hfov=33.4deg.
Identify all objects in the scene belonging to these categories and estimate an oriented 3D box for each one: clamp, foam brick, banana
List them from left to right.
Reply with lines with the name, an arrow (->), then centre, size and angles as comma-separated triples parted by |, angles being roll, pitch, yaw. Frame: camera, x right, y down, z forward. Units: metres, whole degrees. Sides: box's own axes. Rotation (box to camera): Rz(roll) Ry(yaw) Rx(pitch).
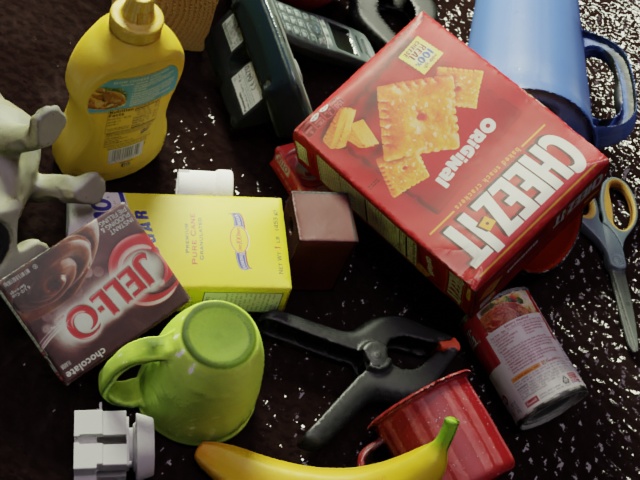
foam brick -> -0.006, 0.001, 0.897 | 0.051, 0.078, 0.053 | 0, 56, -17
banana -> 0.008, 0.171, 0.776 | 0.198, 0.037, 0.069 | -8, 88, 10
clamp -> 0.032, 0.095, 0.871 | 0.171, 0.039, 0.120 | -14, 69, -32
clamp -> 0.062, -0.266, 1.136 | 0.164, 0.036, 0.210 | 1, 59, -8

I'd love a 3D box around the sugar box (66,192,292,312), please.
sugar box -> -0.116, 0.010, 0.863 | 0.176, 0.048, 0.093 | 2, 56, -16

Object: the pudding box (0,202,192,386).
pudding box -> -0.166, 0.039, 0.788 | 0.113, 0.039, 0.090 | -35, 92, -16

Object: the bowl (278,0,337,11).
bowl -> -0.041, -0.284, 1.084 | 0.162, 0.055, 0.162 | 18, 47, -20

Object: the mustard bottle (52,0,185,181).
mustard bottle -> -0.158, -0.127, 0.856 | 0.096, 0.192, 0.058 | -20, 65, -31

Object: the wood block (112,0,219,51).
wood block -> -0.154, -0.293, 1.041 | 0.090, 0.090, 0.206 | 4, 55, -18

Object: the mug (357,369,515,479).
mug -> 0.085, 0.162, 0.816 | 0.117, 0.093, 0.081 | -25, 72, -16

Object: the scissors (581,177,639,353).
scissors -> 0.268, 0.011, 1.032 | 0.096, 0.016, 0.201 | 20, 52, -4

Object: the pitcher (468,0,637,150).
pitcher -> 0.217, -0.175, 1.072 | 0.149, 0.145, 0.242 | 30, 46, -21

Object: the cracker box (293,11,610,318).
cracker box -> 0.107, -0.068, 0.903 | 0.164, 0.072, 0.214 | -43, 70, -11

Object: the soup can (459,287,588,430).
soup can -> 0.171, 0.100, 0.900 | 0.068, 0.069, 0.102 | -14, 63, -28

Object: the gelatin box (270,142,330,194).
gelatin box -> 0.010, -0.061, 0.976 | 0.089, 0.030, 0.073 | -17, 64, -30
